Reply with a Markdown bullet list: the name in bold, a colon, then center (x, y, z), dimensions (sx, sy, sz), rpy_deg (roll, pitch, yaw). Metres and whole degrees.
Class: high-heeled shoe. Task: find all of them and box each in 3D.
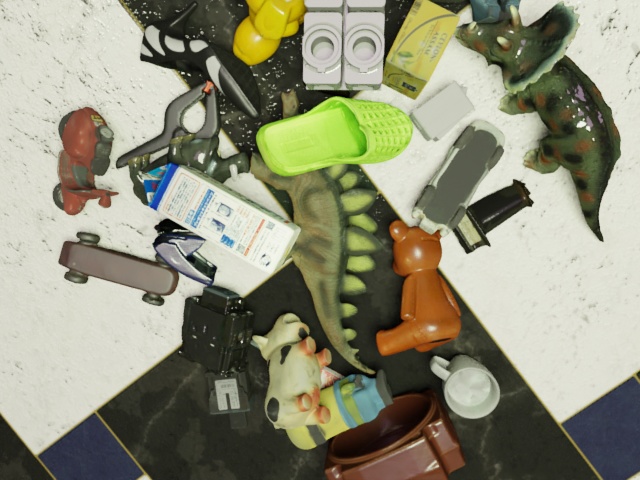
- **high-heeled shoe**: center (-0.195, -0.253, 0.836), dimensions (0.145, 0.086, 0.249), rpy_deg (-37, 74, 26)

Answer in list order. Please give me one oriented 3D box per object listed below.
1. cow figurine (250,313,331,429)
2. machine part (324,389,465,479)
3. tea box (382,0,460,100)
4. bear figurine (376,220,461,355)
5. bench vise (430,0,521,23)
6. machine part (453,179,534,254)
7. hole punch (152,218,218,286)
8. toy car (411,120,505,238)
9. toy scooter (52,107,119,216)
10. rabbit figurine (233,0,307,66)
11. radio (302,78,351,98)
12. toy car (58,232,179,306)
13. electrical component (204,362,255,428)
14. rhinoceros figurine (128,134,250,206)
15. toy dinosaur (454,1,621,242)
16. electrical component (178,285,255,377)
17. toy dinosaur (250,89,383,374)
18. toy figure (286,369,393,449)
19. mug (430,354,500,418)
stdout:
- **cow figurine**: center (-0.050, 0.205, 0.861), dimensions (0.127, 0.195, 0.085), rpy_deg (-24, 134, 24)
- **machine part**: center (0.112, 0.323, 0.839), dimensions (0.201, 0.201, 0.087), rpy_deg (-28, 91, 7)
- **tea box**: center (0.142, -0.273, 0.788), dimensions (0.068, 0.169, 0.098), rpy_deg (27, 99, 2)
- **bear figurine**: center (0.149, 0.074, 0.865), dimensions (0.132, 0.120, 0.196), rpy_deg (-38, 60, 47)
- **bench vise**: center (0.235, -0.444, 0.789), dimensions (0.224, 0.129, 0.240), rpy_deg (1, 103, 5)
- **machine part**: center (0.278, -0.042, 0.871), dimensions (0.139, 0.039, 0.084), rpy_deg (-36, 84, 9)
- **hole punch**: center (-0.210, 0.015, 0.870), dimensions (0.116, 0.142, 0.092), rpy_deg (10, 101, -8)
- **toy car**: center (0.219, -0.097, 0.847), dimensions (0.073, 0.056, 0.201), rpy_deg (34, 85, 1)
- **toy scooter**: center (-0.375, -0.118, 0.876), dimensions (0.135, 0.075, 0.183), rpy_deg (24, 104, 34)
- **rabbit figurine**: center (-0.083, -0.346, 0.817), dimensions (0.122, 0.173, 0.162), rpy_deg (37, 53, -1)
- **radio**: center (0.036, -0.333, 0.809), dimensions (0.073, 0.131, 0.229), rpy_deg (15, 97, 2)
- **toy car**: center (-0.340, 0.048, 0.918), dimensions (0.202, 0.053, 0.089), rpy_deg (15, 93, -2)
- **electrical component**: center (-0.154, 0.276, 0.933), dimensions (0.075, 0.048, 0.119), rpy_deg (-3, 94, 5)
- **rhinoceros figurine**: center (-0.206, -0.109, 0.848), dimensions (0.190, 0.073, 0.112), rpy_deg (-17, 100, 1)
- **toy dinosaur**: center (0.357, -0.171, 0.773), dimensions (0.131, 0.192, 0.404), rpy_deg (-34, 91, 9)
- **electrical component**: center (-0.172, 0.145, 0.894), dimensions (0.115, 0.058, 0.134), rpy_deg (14, 99, 29)
- **toy dinosaur**: center (-0.002, -0.003, 0.864), dimensions (0.199, 0.105, 0.470), rpy_deg (-7, 99, 2)
- **toy figure**: center (0.028, 0.270, 0.864), dimensions (0.180, 0.089, 0.082), rpy_deg (-23, 88, 9)
- **mug**: center (0.226, 0.223, 0.867), dimensions (0.110, 0.107, 0.080), rpy_deg (24, 97, 5)
